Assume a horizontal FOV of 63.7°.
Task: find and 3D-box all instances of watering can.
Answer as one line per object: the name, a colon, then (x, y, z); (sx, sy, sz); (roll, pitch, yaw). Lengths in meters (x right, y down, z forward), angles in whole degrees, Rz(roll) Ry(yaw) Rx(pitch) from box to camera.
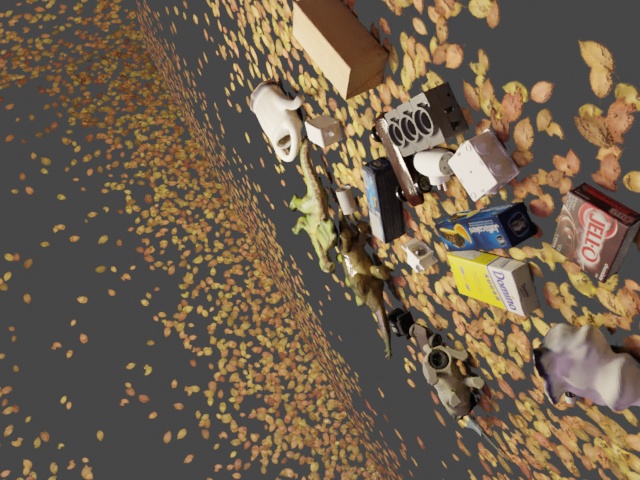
watering can: (-0.112, -0.368, 1.478); (0.227, 0.105, 0.341); (60, 160, 16)

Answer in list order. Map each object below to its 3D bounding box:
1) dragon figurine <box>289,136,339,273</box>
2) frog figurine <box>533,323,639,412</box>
dragon figurine: (0.005, -0.075, 1.492); (0.247, 0.123, 0.401); (-131, 29, -50)
frog figurine: (0.429, 0.194, 0.796); (0.158, 0.124, 0.136); (-9, 102, 34)
